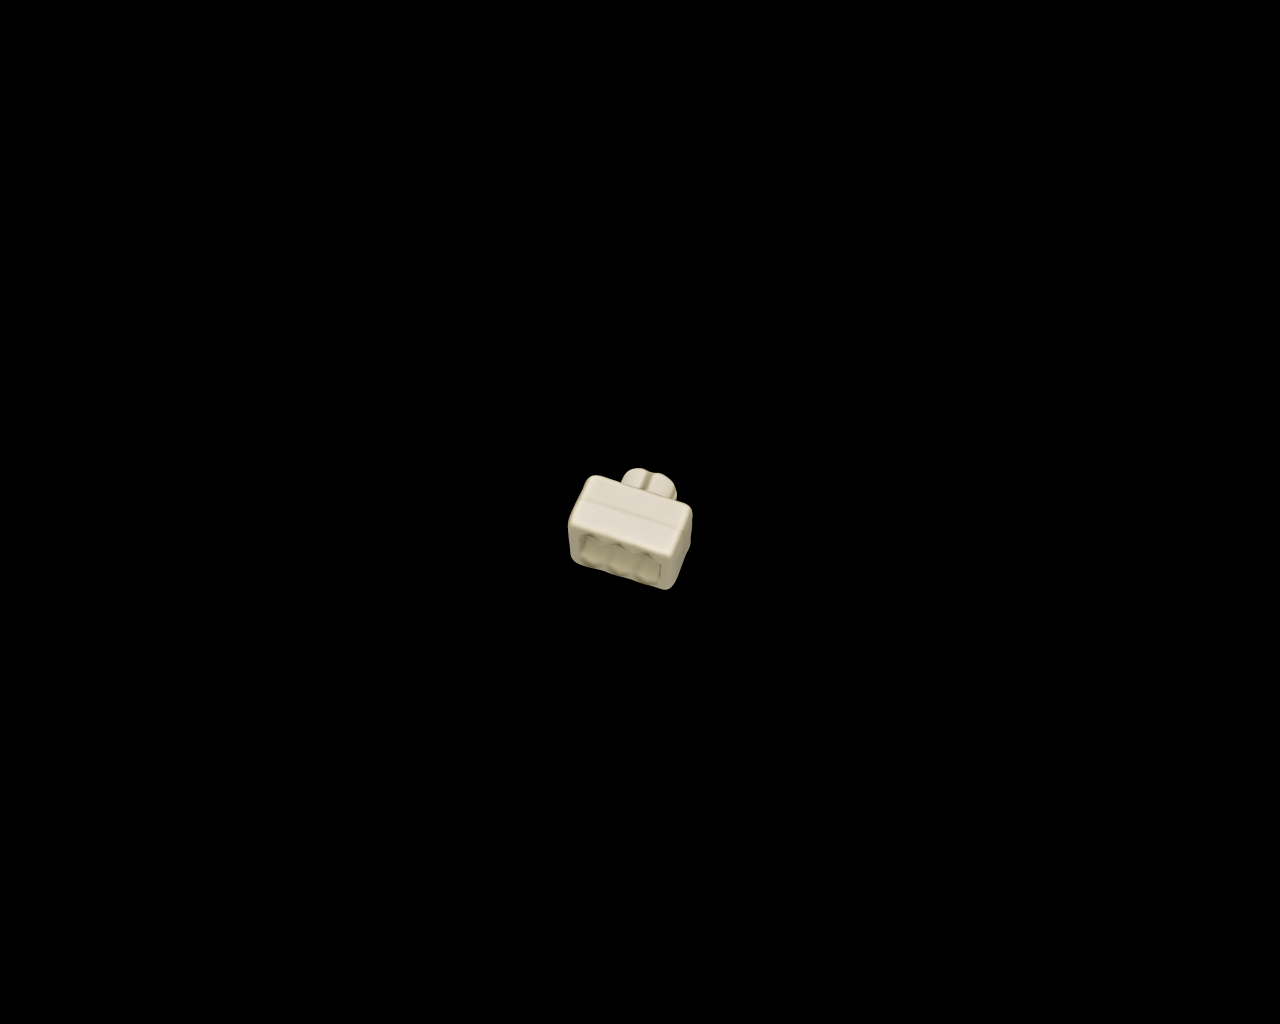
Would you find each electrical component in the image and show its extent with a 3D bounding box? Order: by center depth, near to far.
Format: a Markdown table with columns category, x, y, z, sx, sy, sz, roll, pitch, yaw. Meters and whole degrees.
| category | x | y | z | sx | sy | sz | roll | pitch | yaw |
| --- | --- | --- | --- | --- | --- | --- | --- | --- | --- |
| electrical component | 0.001 | -0.003 | 0.650 | 0.066 | 0.077 | 0.047 | 18 | -28 | 10 |
